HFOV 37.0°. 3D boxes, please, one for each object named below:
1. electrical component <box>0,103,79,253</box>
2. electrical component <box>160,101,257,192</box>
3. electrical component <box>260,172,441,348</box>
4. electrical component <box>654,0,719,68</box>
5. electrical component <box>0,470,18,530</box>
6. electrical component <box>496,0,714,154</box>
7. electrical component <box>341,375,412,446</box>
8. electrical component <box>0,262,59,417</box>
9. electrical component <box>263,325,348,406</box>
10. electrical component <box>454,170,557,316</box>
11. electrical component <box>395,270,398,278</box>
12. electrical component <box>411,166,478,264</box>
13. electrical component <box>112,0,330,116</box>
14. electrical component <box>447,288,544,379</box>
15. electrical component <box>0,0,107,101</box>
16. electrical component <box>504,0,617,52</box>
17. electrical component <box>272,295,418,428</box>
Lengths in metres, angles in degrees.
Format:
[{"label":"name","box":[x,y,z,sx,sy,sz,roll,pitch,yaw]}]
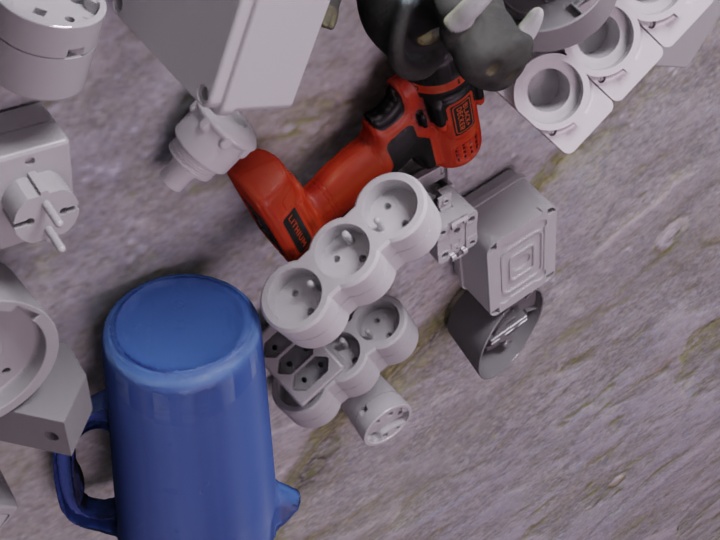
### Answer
[{"label":"electrical component","box":[-0.181,-0.041,0.595,0.047,0.076,0.065,-21,143,-28]},{"label":"electrical component","box":[-0.099,-0.075,0.670,0.062,0.048,0.048,-43,148,17]},{"label":"electrical component","box":[0.000,0.000,0.748,0.138,0.052,0.073,-43,152,0]},{"label":"electrical component","box":[0.243,-0.212,0.854,0.100,0.048,0.099,-7,134,-42]},{"label":"electrical component","box":[-0.287,0.170,0.749,0.096,0.061,0.062,-50,147,13]},{"label":"electrical component","box":[0.165,-0.170,0.772,0.089,0.061,0.150,39,101,-15]},{"label":"electrical component","box":[0.014,0.132,1.028,0.055,0.047,0.055,-27,145,-21]},{"label":"electrical component","box":[-0.243,0.040,0.641,0.108,0.060,0.108,-27,145,-21]},{"label":"electrical component","box":[-0.048,0.069,0.881,0.047,0.065,0.077,-43,176,2]},{"label":"electrical component","box":[0.126,-0.024,0.949,0.078,0.057,0.113,-32,147,-13]},{"label":"electrical component","box":[-0.007,-0.009,0.830,0.058,0.057,0.078,9,123,-50]},{"label":"electrical component","box":[0.061,-0.043,0.854,0.042,0.063,0.081,-29,146,-16]},{"label":"electrical component","box":[-0.068,-0.153,0.549,0.056,0.108,0.108,-12,137,-42]},{"label":"electrical component","box":[0.135,0.050,1.039,0.099,0.064,0.099,-27,145,-21]},{"label":"electrical component","box":[-0.160,-0.119,0.545,0.055,0.055,0.047,-12,141,-37]},{"label":"electrical component","box":[0.121,-0.197,0.707,0.099,0.099,0.064,-43,154,3]},{"label":"electrical component","box":[-0.007,0.087,0.949,0.138,0.052,0.073,-39,147,-3]}]
